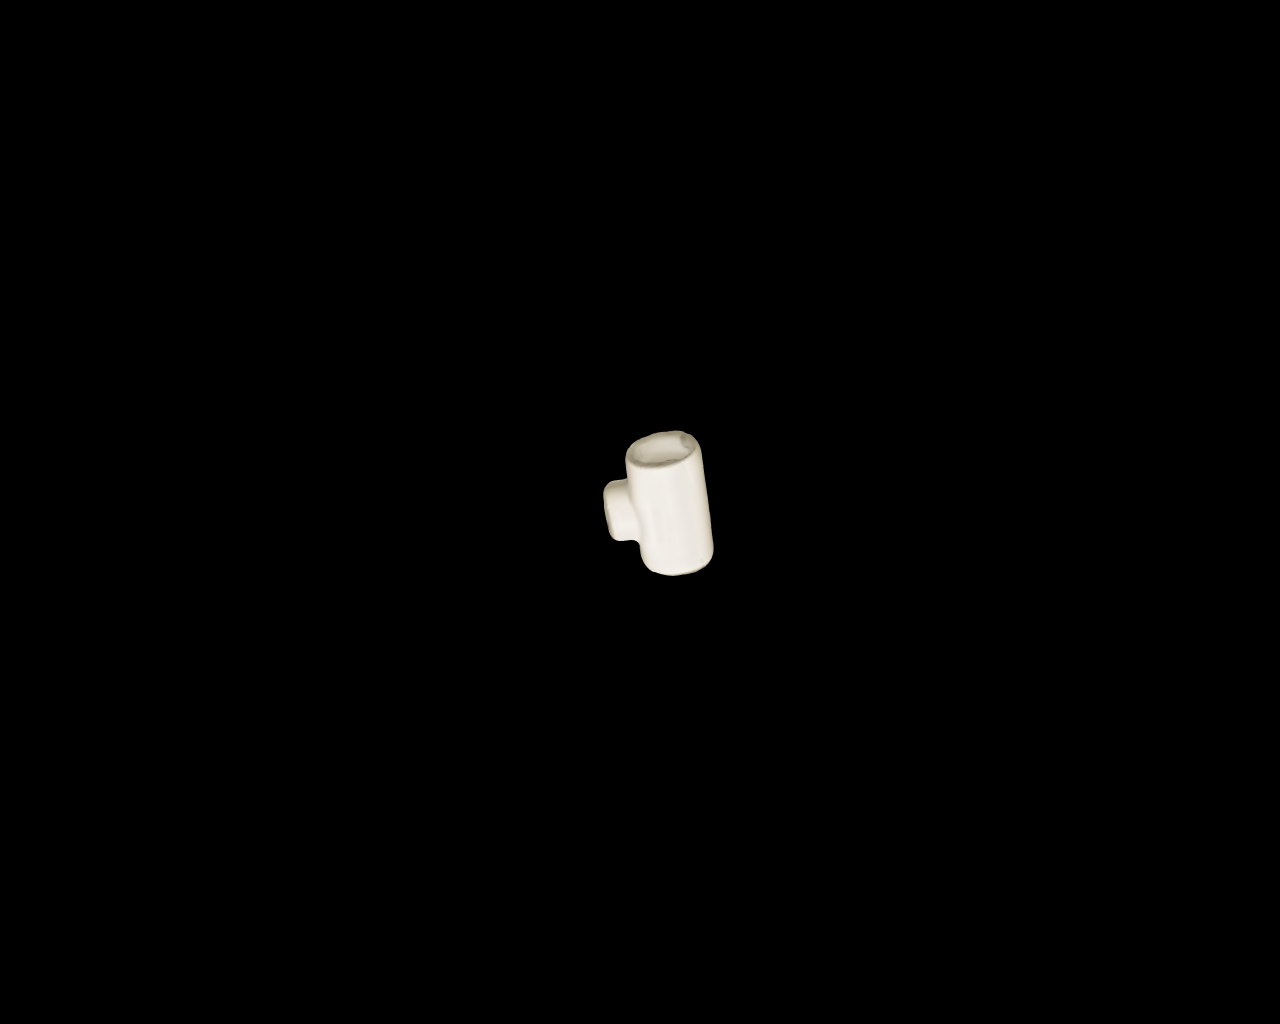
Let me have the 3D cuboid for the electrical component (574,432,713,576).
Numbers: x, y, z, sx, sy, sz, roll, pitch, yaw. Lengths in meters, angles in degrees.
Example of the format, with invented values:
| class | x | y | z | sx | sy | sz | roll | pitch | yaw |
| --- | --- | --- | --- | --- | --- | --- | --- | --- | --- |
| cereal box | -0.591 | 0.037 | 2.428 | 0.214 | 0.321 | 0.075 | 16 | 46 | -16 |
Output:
| class | x | y | z | sx | sy | sz | roll | pitch | yaw |
| --- | --- | --- | --- | --- | --- | --- | --- | --- | --- |
| electrical component | 0.001 | -0.003 | 0.650 | 0.079 | 0.077 | 0.043 | -7 | 32 | 5 |
